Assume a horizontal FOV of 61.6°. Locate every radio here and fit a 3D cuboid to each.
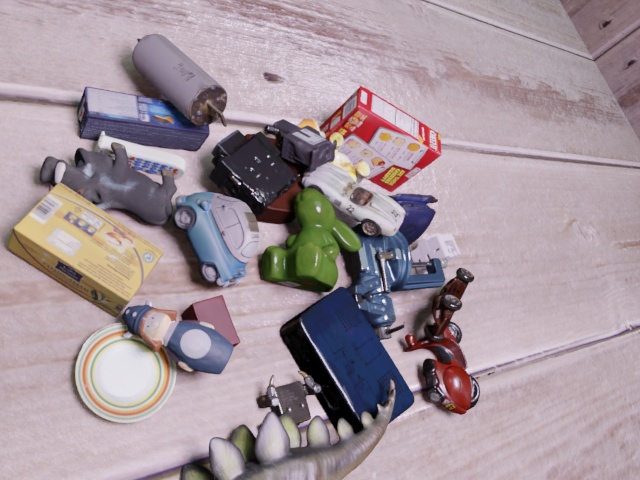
[{"bbox_3d":[0.043,0.205,0.888,0.131,0.073,0.229,-26,80,-42],"label":"radio"}]

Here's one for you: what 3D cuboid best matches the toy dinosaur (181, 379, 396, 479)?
[{"bbox_3d":[-0.054,0.329,0.699,0.471,0.105,0.198,-15,72,-33],"label":"toy dinosaur"}]

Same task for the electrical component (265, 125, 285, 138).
[{"bbox_3d":[-0.066,-0.202,1.081,0.094,0.021,0.063,4,62,-36],"label":"electrical component"}]

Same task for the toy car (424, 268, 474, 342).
[{"bbox_3d":[0.243,0.119,1.021,0.053,0.089,0.202,32,28,14],"label":"toy car"}]

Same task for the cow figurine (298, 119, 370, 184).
[{"bbox_3d":[0.014,-0.162,1.070,0.167,0.098,0.068,47,65,2],"label":"cow figurine"}]

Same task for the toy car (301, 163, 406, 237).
[{"bbox_3d":[0.059,-0.076,0.977,0.202,0.056,0.073,33,47,7],"label":"toy car"}]

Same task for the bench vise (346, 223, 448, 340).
[{"bbox_3d":[0.150,0.072,1.011,0.240,0.129,0.224,-2,62,-28],"label":"bench vise"}]

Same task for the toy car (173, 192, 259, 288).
[{"bbox_3d":[-0.148,-0.012,0.831,0.161,0.103,0.109,64,14,9],"label":"toy car"}]

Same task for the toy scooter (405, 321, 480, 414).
[{"bbox_3d":[0.220,0.230,1.002,0.135,0.075,0.184,14,53,-31],"label":"toy scooter"}]

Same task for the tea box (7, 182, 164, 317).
[{"bbox_3d":[-0.316,0.014,0.733,0.169,0.068,0.098,39,48,-14],"label":"tea box"}]

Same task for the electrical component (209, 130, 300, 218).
[{"bbox_3d":[-0.116,-0.116,0.898,0.134,0.058,0.115,45,47,-5],"label":"electrical component"}]

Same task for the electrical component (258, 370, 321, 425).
[{"bbox_3d":[-0.047,0.242,0.814,0.102,0.045,0.078,3,62,-36],"label":"electrical component"}]

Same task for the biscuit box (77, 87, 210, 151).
[{"bbox_3d":[-0.286,-0.194,0.884,0.202,0.063,0.059,2,63,-37],"label":"biscuit box"}]

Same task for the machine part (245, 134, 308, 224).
[{"bbox_3d":[-0.094,-0.114,0.986,0.179,0.056,0.179,17,56,-27],"label":"machine part"}]

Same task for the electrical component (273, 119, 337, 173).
[{"bbox_3d":[-0.036,-0.176,0.985,0.119,0.047,0.075,28,40,24],"label":"electrical component"}]

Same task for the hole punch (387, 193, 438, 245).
[{"bbox_3d":[0.168,-0.041,1.103,0.142,0.116,0.092,4,70,-35],"label":"hole punch"}]

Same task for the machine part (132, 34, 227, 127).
[{"bbox_3d":[-0.231,-0.263,0.880,0.079,0.079,0.243,-22,56,-43],"label":"machine part"}]

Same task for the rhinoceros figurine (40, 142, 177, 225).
[{"bbox_3d":[-0.310,-0.079,0.798,0.190,0.073,0.112,22,64,-28],"label":"rhinoceros figurine"}]

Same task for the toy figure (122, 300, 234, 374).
[{"bbox_3d":[-0.193,0.127,0.722,0.154,0.057,0.064,27,41,-6],"label":"toy figure"}]

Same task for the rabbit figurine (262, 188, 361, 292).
[{"bbox_3d":[-0.002,-0.003,0.925,0.159,0.121,0.170,19,69,-40],"label":"rabbit figurine"}]
